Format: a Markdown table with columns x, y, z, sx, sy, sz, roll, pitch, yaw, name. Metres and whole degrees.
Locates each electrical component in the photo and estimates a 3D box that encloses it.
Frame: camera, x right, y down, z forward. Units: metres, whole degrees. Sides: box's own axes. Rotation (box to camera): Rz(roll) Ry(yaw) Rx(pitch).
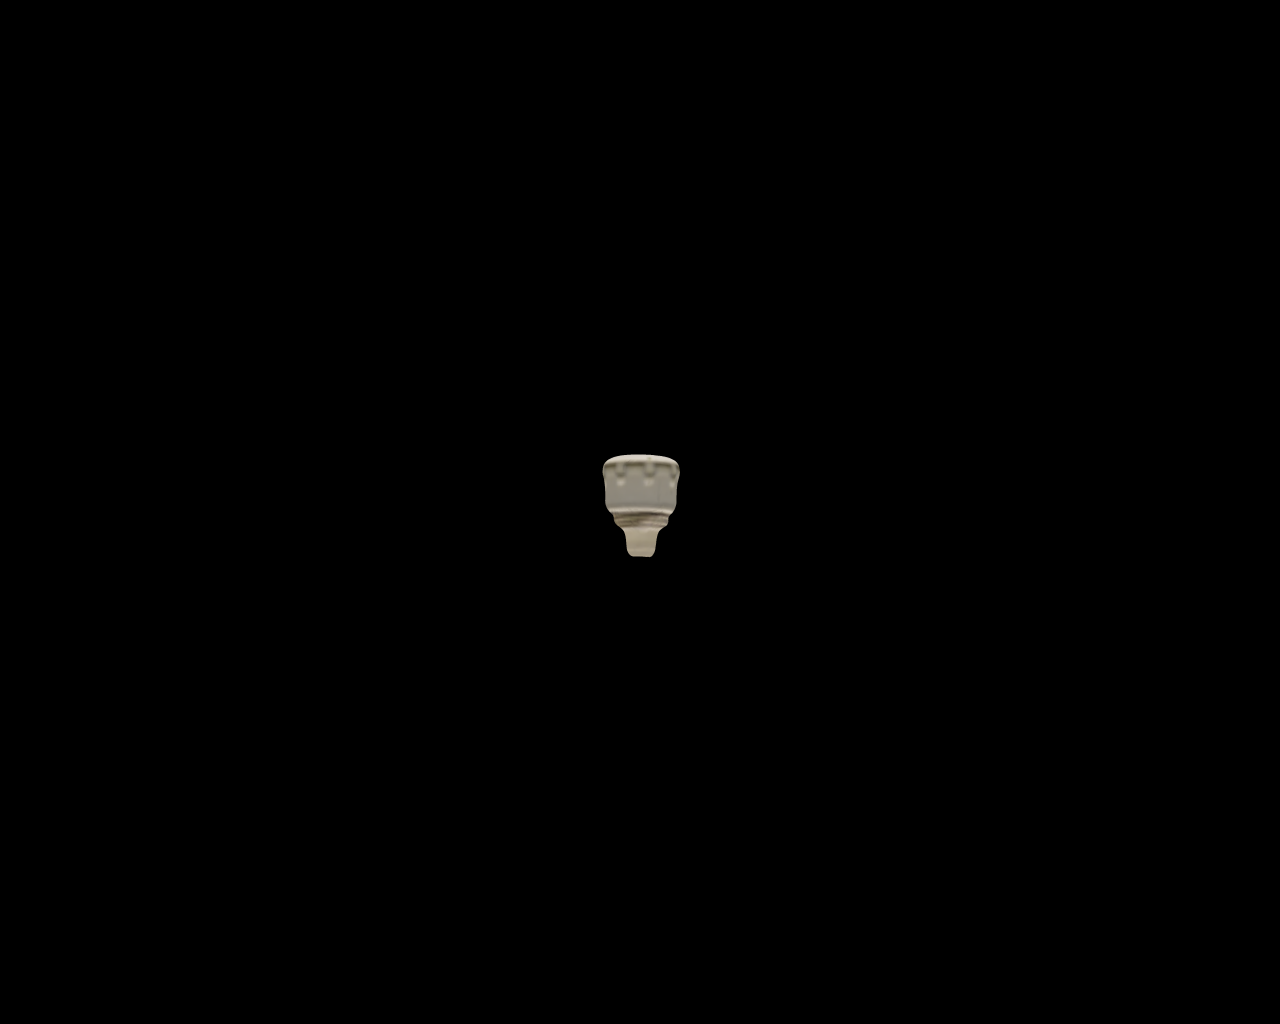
| x | y | z | sx | sy | sz | roll | pitch | yaw | name |
| --- | --- | --- | --- | --- | --- | --- | --- | --- | --- |
| 0.001 | -0.003 | 0.650 | 0.048 | 0.062 | 0.048 | 0 | -4 | 0 | electrical component |
